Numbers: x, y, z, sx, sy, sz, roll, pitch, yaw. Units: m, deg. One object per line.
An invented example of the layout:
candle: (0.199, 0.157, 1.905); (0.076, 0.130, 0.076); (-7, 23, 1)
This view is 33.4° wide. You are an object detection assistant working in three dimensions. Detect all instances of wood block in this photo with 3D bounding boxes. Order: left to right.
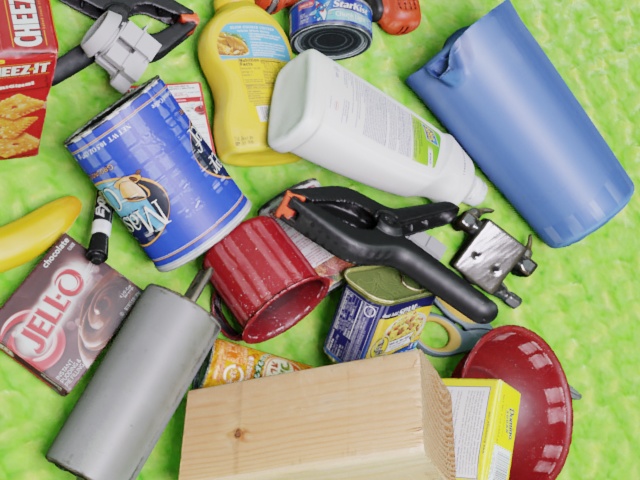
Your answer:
wood block: (-0.001, 0.163, 0.872); (0.206, 0.090, 0.091); (-12, 53, 19)

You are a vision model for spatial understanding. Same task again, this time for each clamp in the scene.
clamp: (-0.204, -0.215, 1.022); (0.171, 0.039, 0.120); (-15, 87, -28)
clamp: (0.062, 0.002, 0.961); (0.209, 0.036, 0.164); (12, 34, -26)

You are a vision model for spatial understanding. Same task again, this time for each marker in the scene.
marker: (-0.193, -0.027, 0.952); (0.020, 0.020, 0.121); (13, 47, -16)

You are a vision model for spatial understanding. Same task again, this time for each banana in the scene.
banana: (-0.299, 0.002, 0.917); (0.197, 0.037, 0.069); (-6, 76, -22)

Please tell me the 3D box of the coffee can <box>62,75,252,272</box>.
coffee can: (-0.141, -0.057, 0.931); (0.102, 0.103, 0.140); (-43, 107, -26)

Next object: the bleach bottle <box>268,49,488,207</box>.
bleach bottle: (0.068, -0.086, 1.038); (0.250, 0.068, 0.102); (26, 54, -32)

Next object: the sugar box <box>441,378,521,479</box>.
sugar box: (0.082, 0.169, 0.931); (0.048, 0.177, 0.093); (34, 62, -42)

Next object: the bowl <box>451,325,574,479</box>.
bowl: (0.169, 0.163, 1.011); (0.161, 0.055, 0.162); (9, 76, -38)

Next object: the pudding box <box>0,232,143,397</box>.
pudding box: (-0.221, 0.065, 0.924); (0.090, 0.039, 0.113); (37, 64, -4)

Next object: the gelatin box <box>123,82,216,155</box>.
gelatin box: (-0.143, -0.104, 1.013); (0.073, 0.030, 0.089); (-8, 77, -21)

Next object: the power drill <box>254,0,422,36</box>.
power drill: (0.011, -0.304, 1.119); (0.187, 0.057, 0.184); (-5, 75, -21)

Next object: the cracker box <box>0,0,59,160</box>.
cracker box: (-0.271, -0.178, 0.887); (0.072, 0.214, 0.164); (-10, 77, -22)

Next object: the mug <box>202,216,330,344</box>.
mug: (-0.058, 0.041, 0.958); (0.093, 0.117, 0.081); (-9, 56, -52)

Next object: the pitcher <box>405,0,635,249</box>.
pitcher: (0.214, -0.118, 1.103); (0.149, 0.145, 0.243); (-39, 92, -14)

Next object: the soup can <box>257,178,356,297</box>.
soup can: (-0.007, 0.001, 1.008); (0.068, 0.069, 0.102); (-28, 83, -26)

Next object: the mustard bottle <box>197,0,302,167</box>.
mustard bottle: (-0.070, -0.169, 1.044); (0.096, 0.058, 0.191); (-5, 74, -32)

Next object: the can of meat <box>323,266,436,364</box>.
can of meat: (0.057, 0.071, 0.981); (0.101, 0.084, 0.058); (-10, 36, -46)

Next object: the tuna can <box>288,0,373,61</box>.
tuna can: (0.011, -0.213, 1.074); (0.086, 0.086, 0.034); (4, 73, -19)

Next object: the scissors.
scissors: (0.167, 0.116, 1.063); (0.202, 0.016, 0.096); (47, 66, -1)
